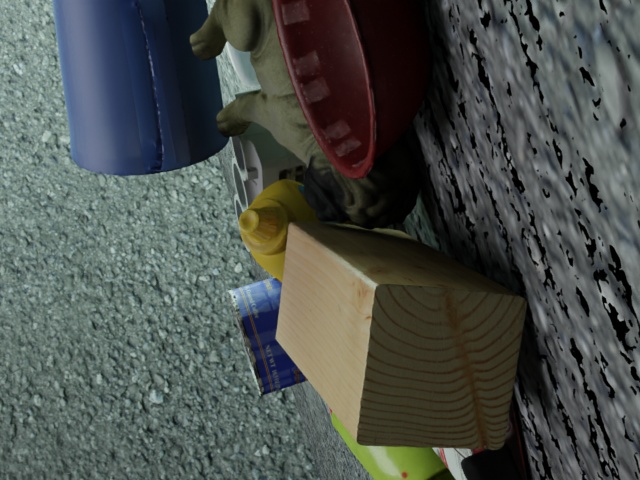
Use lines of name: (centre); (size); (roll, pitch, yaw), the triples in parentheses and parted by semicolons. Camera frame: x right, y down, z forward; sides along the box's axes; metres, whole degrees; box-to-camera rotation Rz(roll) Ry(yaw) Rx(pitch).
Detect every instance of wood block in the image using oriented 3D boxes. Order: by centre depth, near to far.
wood block: (0.040, 0.051, 0.671); (0.206, 0.090, 0.091); (-145, 61, -72)

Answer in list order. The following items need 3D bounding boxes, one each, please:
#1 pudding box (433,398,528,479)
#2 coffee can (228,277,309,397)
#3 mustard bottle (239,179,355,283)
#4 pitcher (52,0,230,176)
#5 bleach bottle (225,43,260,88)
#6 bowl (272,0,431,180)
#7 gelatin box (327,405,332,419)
pudding box: (0.101, 0.121, 0.723); (0.113, 0.039, 0.090); (-132, 27, -68)
coffee can: (-0.004, 0.074, 0.984); (0.103, 0.140, 0.103); (163, 90, -83)
mustard bottle: (-0.006, 0.001, 0.827); (0.191, 0.058, 0.096); (19, -137, -61)
pitcher: (-0.145, -0.177, 0.833); (0.144, 0.149, 0.243); (-46, -41, -51)
bleach bottle: (-0.079, -0.231, 1.157); (0.251, 0.068, 0.102); (-121, 17, -71)
bowl: (0.022, -0.120, 0.643); (0.162, 0.055, 0.162); (161, 90, -77)
gelatin box: (0.044, 0.112, 0.920); (0.030, 0.089, 0.073); (-165, 59, -84)
